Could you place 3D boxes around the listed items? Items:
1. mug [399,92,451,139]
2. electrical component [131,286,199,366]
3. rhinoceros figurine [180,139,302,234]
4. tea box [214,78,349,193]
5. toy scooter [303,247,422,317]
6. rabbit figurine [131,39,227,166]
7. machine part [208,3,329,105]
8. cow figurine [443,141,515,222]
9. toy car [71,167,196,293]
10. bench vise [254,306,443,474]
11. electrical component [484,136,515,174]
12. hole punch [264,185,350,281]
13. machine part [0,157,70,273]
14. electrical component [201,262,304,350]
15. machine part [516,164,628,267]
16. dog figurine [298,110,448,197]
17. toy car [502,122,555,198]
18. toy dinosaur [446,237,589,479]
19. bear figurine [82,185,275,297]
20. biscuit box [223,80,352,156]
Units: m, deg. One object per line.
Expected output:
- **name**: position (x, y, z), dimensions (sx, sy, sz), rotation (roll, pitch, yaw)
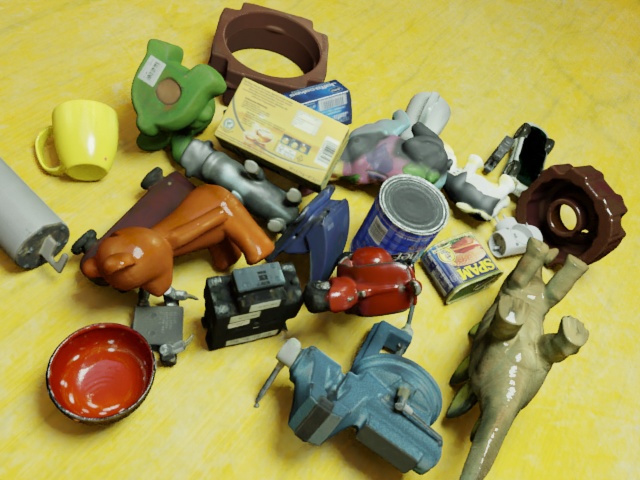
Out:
- **mug**: position (0.185, -0.206, 0.965), dimensions (0.081, 0.109, 0.107), rotation (27, 66, 0)
- **electrical component**: position (-0.195, 0.103, 0.671), dimensions (0.078, 0.045, 0.102), rotation (9, 55, -13)
- **rhinoceros figurine**: position (-0.113, -0.082, 0.784), dimensions (0.190, 0.112, 0.073), rotation (31, 94, -11)
- **tea box**: position (-0.053, -0.147, 0.774), dimensions (0.170, 0.068, 0.098), rotation (28, 85, 5)
- **toy scooter**: position (0.072, 0.052, 0.677), dimensions (0.184, 0.135, 0.075), rotation (-26, 107, -64)
- **rabbit figurine**: position (-0.203, -0.194, 0.814), dimensions (0.121, 0.170, 0.159), rotation (24, 94, 5)
- **machine part**: position (-0.091, -0.318, 0.960), dimensions (0.201, 0.087, 0.201), rotation (11, 54, -11)
- **cow figurine**: position (0.242, -0.099, 0.928), dimensions (0.167, 0.068, 0.098), rotation (39, 62, 21)
- **toy car**: position (-0.244, -0.018, 0.731), dimensions (0.089, 0.053, 0.202), rotation (39, 52, -9)
- **bench vise**: position (0.061, 0.169, 0.672), dimensions (0.224, 0.128, 0.240), rotation (25, 33, 11)
- **electrical component**: position (0.338, -0.164, 1.006), dimensions (0.021, 0.063, 0.094), rotation (37, 53, 9)
- **hole punch**: position (-0.002, -0.002, 0.748), dimensions (0.092, 0.115, 0.142), rotation (40, 31, 5)
- **machine part**: position (-0.404, -0.045, 0.685), dimensions (0.243, 0.079, 0.079), rotation (42, 55, 10)
- **electrical component**: position (-0.085, 0.078, 0.669), dimensions (0.115, 0.134, 0.058), rotation (-10, 61, -25)
- **machine part**: position (0.411, -0.038, 0.883), dimensions (0.056, 0.179, 0.179), rotation (-13, 62, -27)
- **dog figurine**: position (0.069, -0.120, 0.861), dimensions (0.219, 0.108, 0.192), rotation (-20, 46, -23)
- **toy car**: position (0.394, -0.150, 1.021), dimensions (0.073, 0.056, 0.202), rotation (31, 55, -4)
- **toy dinosaur**: position (0.239, 0.148, 0.679), dimensions (0.105, 0.198, 0.471), rotation (31, 43, 14)
- **bear figurine**: position (-0.174, 0.017, 0.661), dimensions (0.196, 0.120, 0.131), rotation (-45, 111, -38)
- **biscuit box**: position (-0.050, -0.200, 0.869), dimensions (0.203, 0.059, 0.063), rotation (-18, 38, -12)
